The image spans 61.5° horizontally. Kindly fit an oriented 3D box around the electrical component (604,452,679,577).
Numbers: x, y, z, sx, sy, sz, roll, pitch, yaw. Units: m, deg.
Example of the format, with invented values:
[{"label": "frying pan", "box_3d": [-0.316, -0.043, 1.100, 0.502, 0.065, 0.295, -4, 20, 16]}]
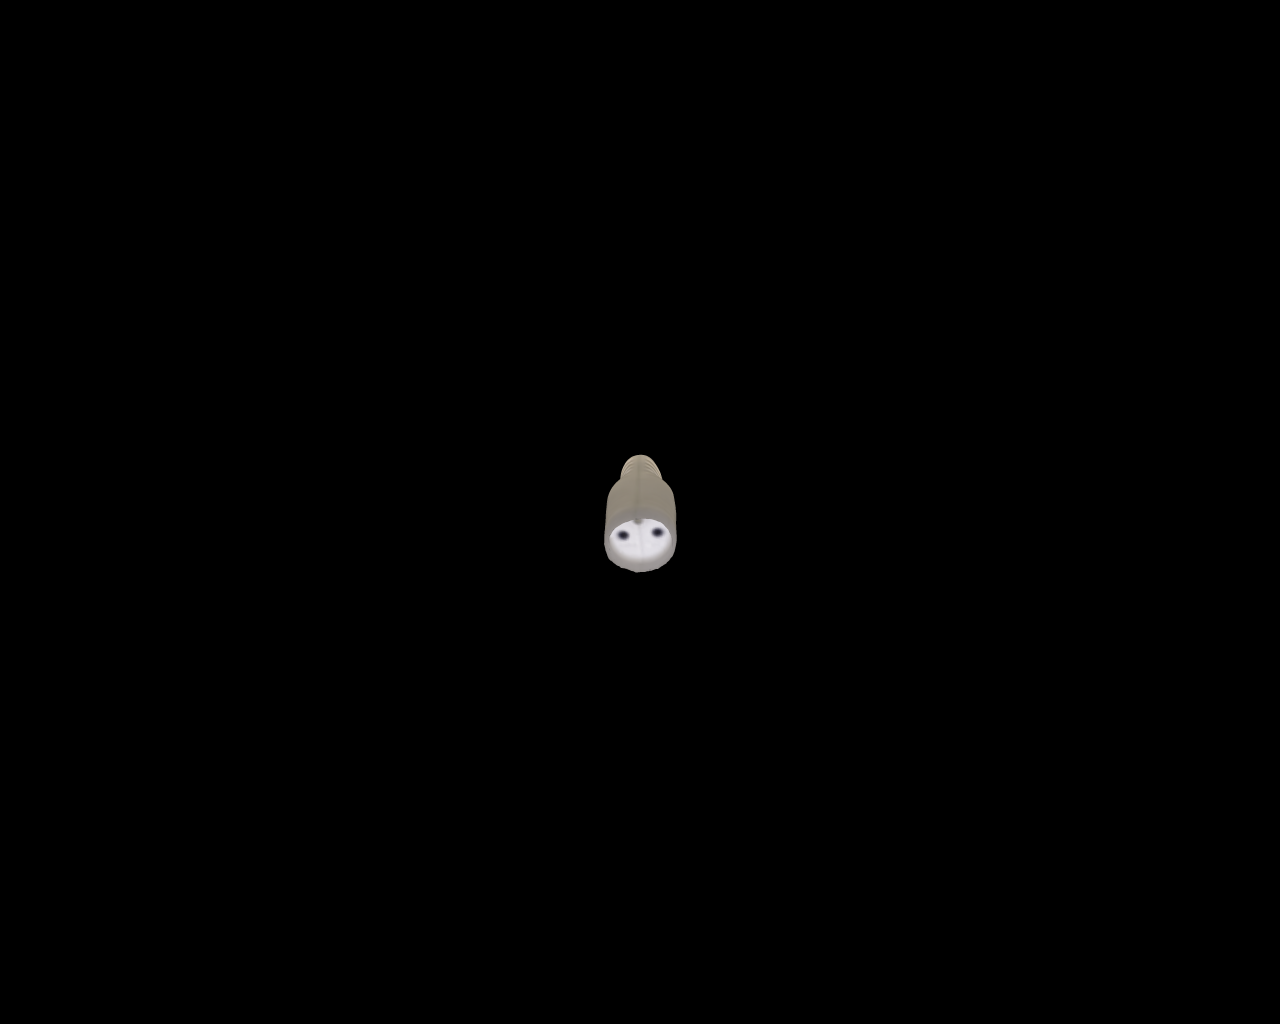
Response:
[{"label": "electrical component", "box_3d": [0.001, -0.003, 0.650, 0.043, 0.043, 0.081, 0, 35, 0]}]
